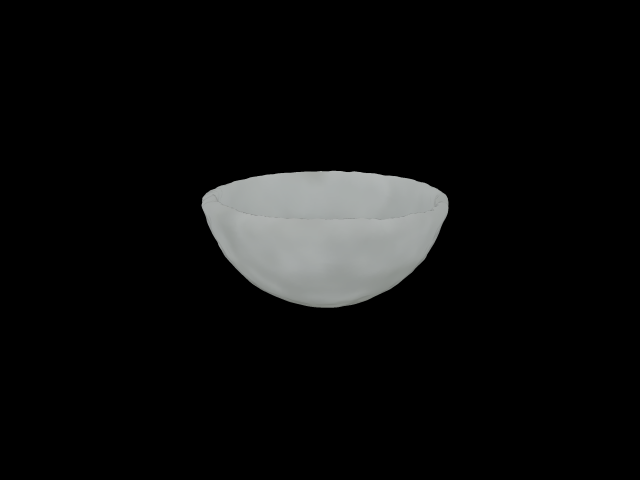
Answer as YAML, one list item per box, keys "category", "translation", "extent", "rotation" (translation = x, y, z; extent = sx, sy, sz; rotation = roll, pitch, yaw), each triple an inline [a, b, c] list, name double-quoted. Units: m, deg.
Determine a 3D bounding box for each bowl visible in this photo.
- category: "bowl"
  translation: [0.004, 0.001, 0.400]
  extent: [0.167, 0.075, 0.167]
  rotation: [0, 17, 0]
